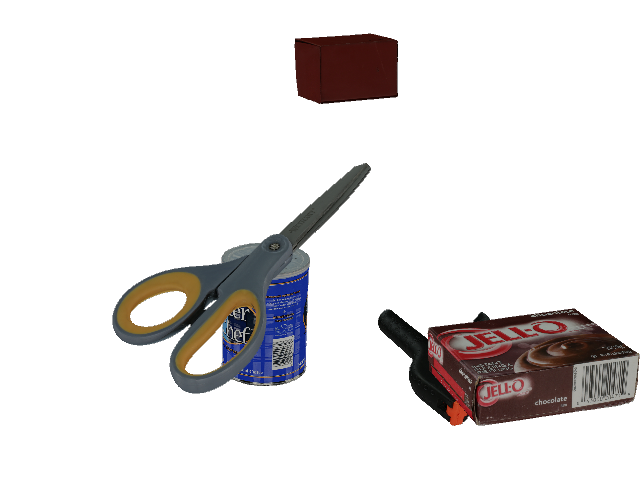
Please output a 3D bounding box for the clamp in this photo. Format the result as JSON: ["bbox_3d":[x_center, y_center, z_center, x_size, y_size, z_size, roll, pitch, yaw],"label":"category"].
[{"bbox_3d":[0.135,0.121,1.081,0.120,0.039,0.171,-8,34,-9],"label":"clamp"}]

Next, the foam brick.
[{"bbox_3d":[0.023,-0.151,0.935,0.078,0.051,0.053,-8,20,-23],"label":"foam brick"}]

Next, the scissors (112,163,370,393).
[{"bbox_3d":[-0.047,0.008,0.625,0.096,0.016,0.201,11,44,18],"label":"scissors"}]

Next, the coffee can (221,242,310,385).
[{"bbox_3d":[-0.065,0.085,1.255,0.103,0.140,0.103,2,20,-1],"label":"coffee can"}]

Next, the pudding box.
[{"bbox_3d":[0.137,0.081,0.703,0.113,0.039,0.090,-4,17,-13],"label":"pudding box"}]
